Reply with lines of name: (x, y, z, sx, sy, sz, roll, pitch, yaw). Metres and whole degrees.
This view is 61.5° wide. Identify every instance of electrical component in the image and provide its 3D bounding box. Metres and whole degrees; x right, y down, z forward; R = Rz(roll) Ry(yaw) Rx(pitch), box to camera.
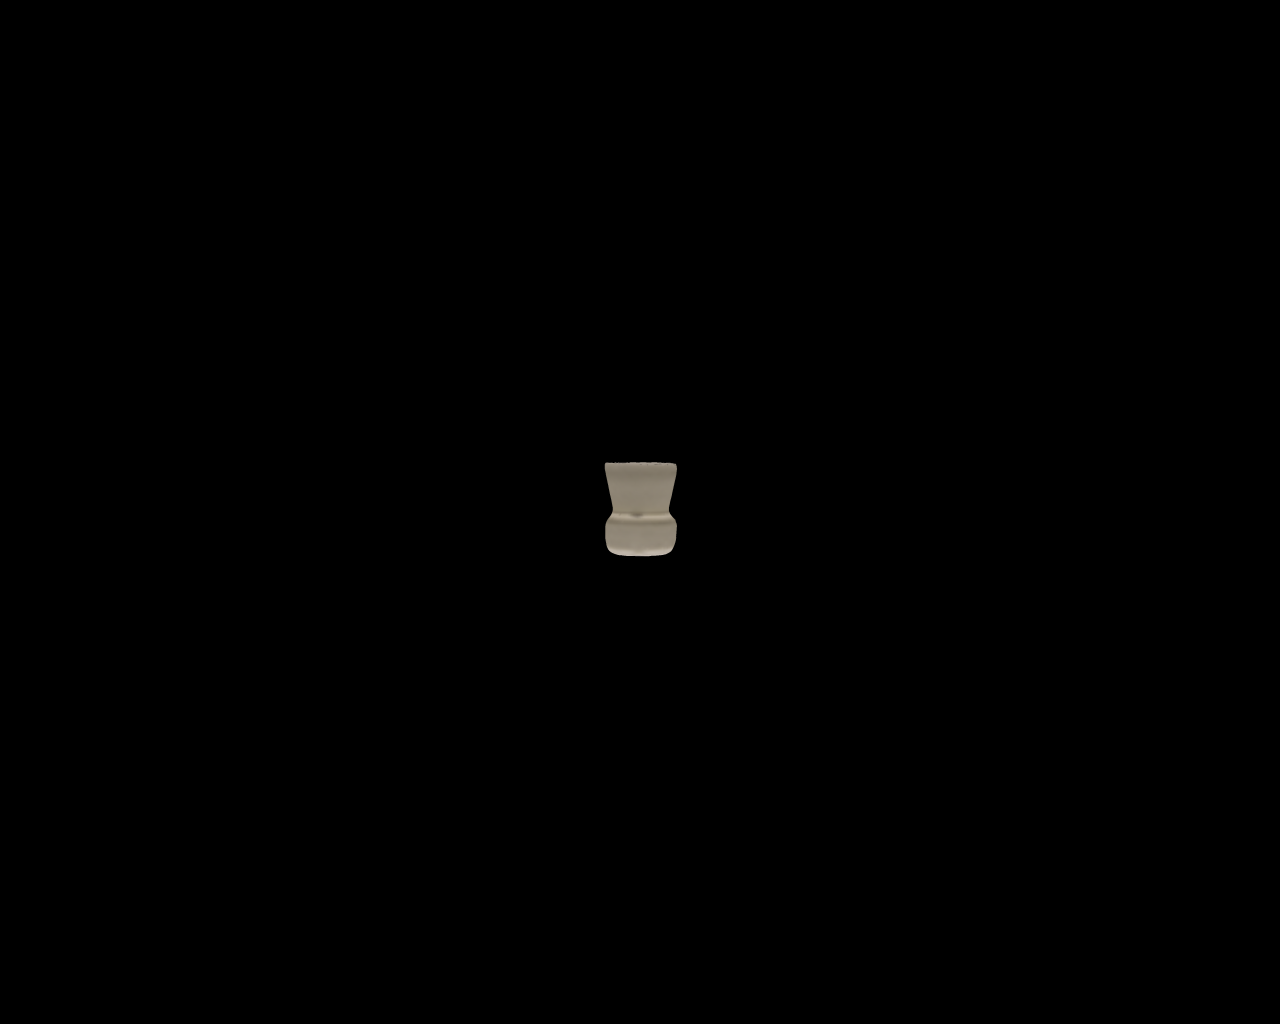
electrical component: (0.001, -0.003, 0.650, 0.045, 0.055, 0.045, 0, 4, 0)
